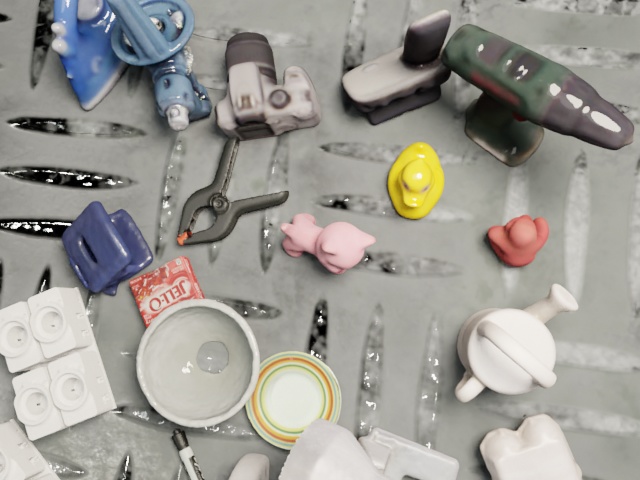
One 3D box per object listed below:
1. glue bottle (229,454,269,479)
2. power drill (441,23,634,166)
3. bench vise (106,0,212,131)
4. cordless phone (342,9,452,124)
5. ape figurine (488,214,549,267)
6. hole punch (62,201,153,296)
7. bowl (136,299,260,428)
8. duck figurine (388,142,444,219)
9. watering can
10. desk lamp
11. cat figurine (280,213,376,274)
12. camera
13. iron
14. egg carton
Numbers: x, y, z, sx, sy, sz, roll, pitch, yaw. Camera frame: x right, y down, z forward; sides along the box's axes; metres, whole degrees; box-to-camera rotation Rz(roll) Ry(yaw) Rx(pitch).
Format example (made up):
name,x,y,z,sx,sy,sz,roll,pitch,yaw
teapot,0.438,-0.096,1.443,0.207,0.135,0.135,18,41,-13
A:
name,x,y,z,sx,sy,sz,roll,pitch,yaw
glue bottle,-0.098,0.320,0.703,0.037,0.173,0.078,0,83,7
power drill,0.249,-0.163,0.702,0.229,0.208,0.075,38,89,10
bench vise,-0.211,-0.261,0.762,0.121,0.220,0.207,-35,80,2
cordless phone,0.099,-0.234,0.740,0.147,0.185,0.094,-26,81,3
ape figurine,0.259,-0.005,0.741,0.077,0.092,0.076,10,84,8
hole punch,-0.307,0.014,0.806,0.101,0.091,0.108,-34,80,2
bowl,-0.155,0.164,0.778,0.167,0.075,0.167,-1,83,7
duck figurine,0.130,-0.085,0.769,0.077,0.086,0.105,8,84,8
watering can,0.227,0.124,0.678,0.100,0.194,0.173,22,86,9
desk lamp,0.064,0.287,0.667,0.203,0.213,0.118,18,86,9
cat figurine,0.007,0.003,0.757,0.127,0.118,0.067,20,86,9
camera,-0.080,-0.223,0.803,0.143,0.101,0.137,-9,82,6
iron,-0.336,-0.332,0.825,0.118,0.141,0.258,11,85,8
egg carton,0.270,0.300,0.714,0.107,0.069,0.150,-21,81,4
